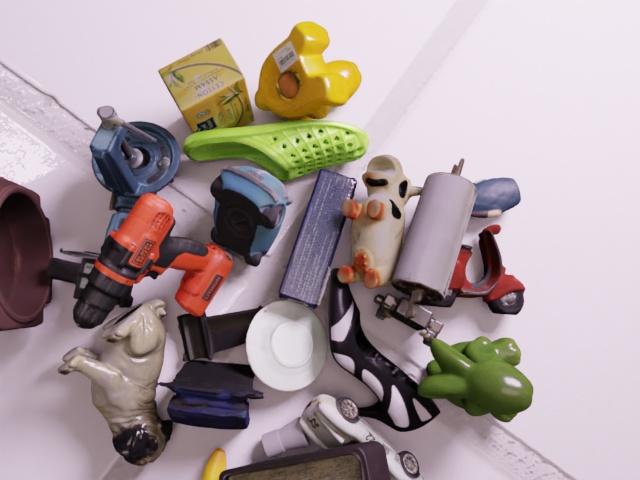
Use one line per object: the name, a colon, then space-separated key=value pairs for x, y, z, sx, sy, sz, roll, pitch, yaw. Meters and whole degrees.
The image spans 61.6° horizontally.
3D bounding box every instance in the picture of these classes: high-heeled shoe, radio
high-heeled shoe: x=0.091 y=0.158 z=0.779 sx=0.145 sy=0.086 sz=0.248 roll=-7 pitch=95 yaw=5
radio: x=-0.017 y=0.350 z=0.705 sx=0.230 sy=0.073 sz=0.131 roll=-21 pitch=70 yaw=25

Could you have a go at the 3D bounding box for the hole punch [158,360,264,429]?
hole punch: x=-0.151 y=0.229 z=0.754 sx=0.142 sy=0.116 sz=0.092 roll=9 pitch=92 yaw=-1

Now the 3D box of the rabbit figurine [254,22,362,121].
rabbit figurine: x=-0.005 y=-0.222 z=0.797 sx=0.162 sy=0.173 sz=0.122 roll=-38 pitch=83 yaw=39

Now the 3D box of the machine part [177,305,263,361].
machine part: x=-0.141 y=0.132 z=0.800 sx=0.139 sy=0.039 sz=0.084 roll=-10 pitch=79 yaw=-2

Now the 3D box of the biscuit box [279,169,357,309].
biscuit box: x=-0.002 y=-0.002 z=0.799 sx=0.063 sy=0.059 sz=0.202 roll=19 pitch=78 yaw=0

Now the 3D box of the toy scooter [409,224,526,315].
toy scooter: x=0.220 y=0.038 z=0.807 sx=0.184 sy=0.075 sz=0.135 roll=6 pitch=84 yaw=-5

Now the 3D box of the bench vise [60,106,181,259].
bench vise: x=-0.264 y=-0.083 z=0.728 sx=0.129 sy=0.240 sz=0.223 roll=20 pitch=67 yaw=3

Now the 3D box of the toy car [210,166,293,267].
toy car: x=-0.093 y=-0.044 z=0.783 sx=0.109 sy=0.161 sz=0.103 roll=29 pitch=45 yaw=14

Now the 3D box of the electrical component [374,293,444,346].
electrical component: x=0.127 y=0.115 z=0.790 sx=0.102 sy=0.078 sz=0.045 roll=30 pitch=75 yaw=-1

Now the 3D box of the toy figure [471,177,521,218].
toy figure: x=0.227 y=-0.055 z=0.825 sx=0.155 sy=0.064 sz=0.057 roll=-15 pitch=122 yaw=1

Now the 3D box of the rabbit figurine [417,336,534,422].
rabbit figurine: x=0.222 y=0.184 z=0.742 sx=0.159 sy=0.170 sz=0.121 roll=16 pitch=83 yaw=-1

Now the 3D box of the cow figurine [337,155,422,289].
cow figurine: x=0.093 y=-0.028 z=0.784 sx=0.086 sy=0.127 sz=0.194 roll=2 pitch=88 yaw=38

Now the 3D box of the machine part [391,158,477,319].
machine part: x=0.160 y=-0.004 z=0.747 sx=0.079 sy=0.079 sz=0.243 roll=20 pitch=74 yaw=0

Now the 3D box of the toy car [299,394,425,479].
toy car: x=0.060 y=0.298 z=0.762 sx=0.202 sy=0.056 sz=0.073 roll=42 pitch=124 yaw=0

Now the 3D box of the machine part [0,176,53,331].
machine part: x=-0.435 y=0.022 z=0.717 sx=0.087 sy=0.201 sz=0.201 roll=-2 pitch=84 yaw=-5

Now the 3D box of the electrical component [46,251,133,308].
electrical component: x=-0.334 y=0.056 z=0.794 sx=0.119 sy=0.048 sz=0.074 roll=8 pitch=83 yaw=-1

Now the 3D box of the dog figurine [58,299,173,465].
dog figurine: x=-0.250 y=0.202 z=0.769 sx=0.172 sy=0.121 sz=0.190 roll=-37 pitch=103 yaw=-7

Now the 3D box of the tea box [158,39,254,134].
tea box: x=-0.156 y=-0.203 z=0.769 sx=0.098 sy=0.169 sz=0.068 roll=-30 pitch=86 yaw=-4
